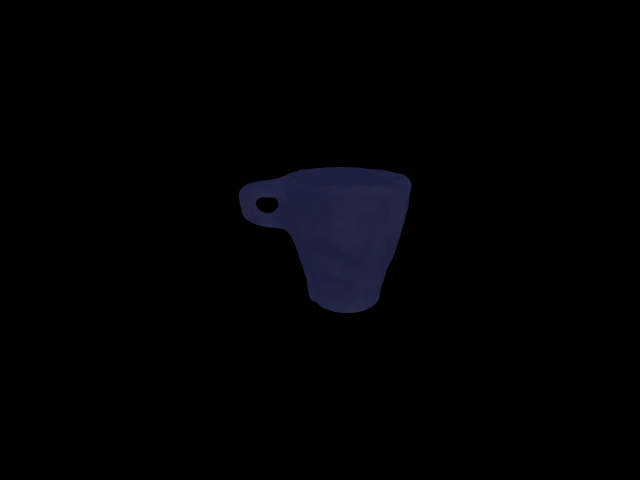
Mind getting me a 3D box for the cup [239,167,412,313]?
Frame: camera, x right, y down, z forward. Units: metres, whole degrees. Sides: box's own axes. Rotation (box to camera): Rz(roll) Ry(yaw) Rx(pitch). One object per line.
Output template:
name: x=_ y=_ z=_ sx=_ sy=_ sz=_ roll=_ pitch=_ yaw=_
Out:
cup: x=0.004 y=0.001 z=0.400 sx=0.118 sy=0.095 sz=0.091 roll=-1 pitch=15 yaw=-5
